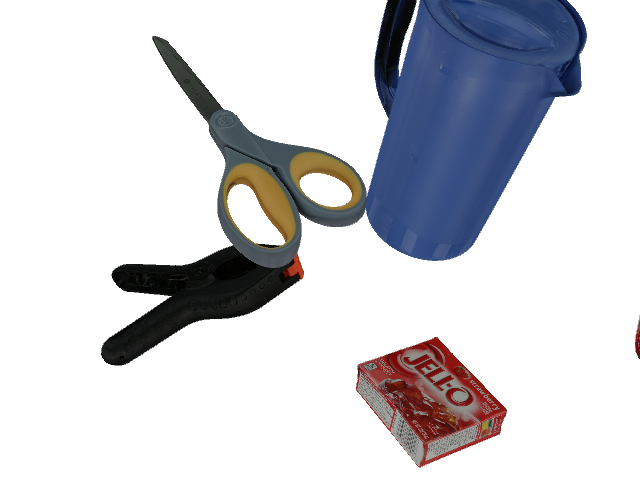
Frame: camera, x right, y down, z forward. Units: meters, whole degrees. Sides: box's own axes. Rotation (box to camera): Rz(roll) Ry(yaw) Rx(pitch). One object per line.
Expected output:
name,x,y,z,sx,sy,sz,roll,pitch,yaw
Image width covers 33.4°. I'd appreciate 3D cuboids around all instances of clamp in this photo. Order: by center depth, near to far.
clamp,-0.100,0.047,0.861,0.171,0.039,0.120,-13,39,14

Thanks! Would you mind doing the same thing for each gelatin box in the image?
gelatin box,0.079,0.115,0.779,0.073,0.030,0.089,-15,42,-26

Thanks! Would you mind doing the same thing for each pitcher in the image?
pitcher,0.111,-0.106,0.905,0.145,0.149,0.243,11,-45,-7

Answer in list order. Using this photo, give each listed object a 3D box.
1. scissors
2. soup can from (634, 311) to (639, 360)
scissors,-0.037,-0.066,0.648,0.096,0.202,0.016,-9,-39,-14
soup can,0.192,0.016,0.510,0.068,0.102,0.068,2,28,-1
